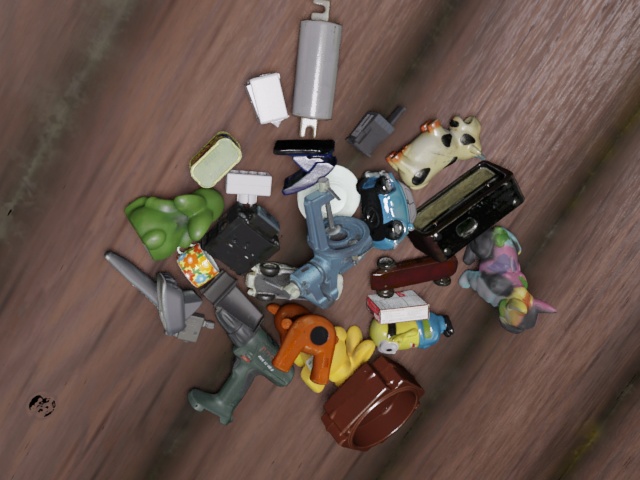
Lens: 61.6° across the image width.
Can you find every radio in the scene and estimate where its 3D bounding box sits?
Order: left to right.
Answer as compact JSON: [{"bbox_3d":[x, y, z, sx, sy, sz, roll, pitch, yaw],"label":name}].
[{"bbox_3d":[0.290,-0.059,1.097,0.229,0.131,0.073,-38,113,0],"label":"radio"}]

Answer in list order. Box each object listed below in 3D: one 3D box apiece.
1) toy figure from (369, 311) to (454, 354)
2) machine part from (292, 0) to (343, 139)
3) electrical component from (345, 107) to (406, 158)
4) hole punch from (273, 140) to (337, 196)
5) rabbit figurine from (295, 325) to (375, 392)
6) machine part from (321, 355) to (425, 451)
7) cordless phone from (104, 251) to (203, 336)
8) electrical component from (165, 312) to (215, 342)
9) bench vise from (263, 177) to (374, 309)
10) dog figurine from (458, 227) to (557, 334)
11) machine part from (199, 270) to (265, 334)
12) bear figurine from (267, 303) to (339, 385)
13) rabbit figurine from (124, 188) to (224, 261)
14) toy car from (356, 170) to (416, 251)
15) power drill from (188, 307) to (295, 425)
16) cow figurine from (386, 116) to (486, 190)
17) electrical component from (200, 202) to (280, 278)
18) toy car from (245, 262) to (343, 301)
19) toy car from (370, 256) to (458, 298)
[{"bbox_3d":[0.197,0.198,1.180,0.180,0.089,0.082,-11,134,-9],"label":"toy figure"},{"bbox_3d":[-0.006,-0.307,0.981,0.079,0.079,0.243,4,105,-14],"label":"machine part"},{"bbox_3d":[0.110,-0.220,1.036,0.047,0.075,0.119,37,100,-21],"label":"electrical component"},{"bbox_3d":[-0.024,-0.139,1.004,0.116,0.142,0.092,-3,106,2],"label":"hole punch"},{"bbox_3d":[0.039,0.257,1.163,0.162,0.122,0.173,-45,125,-7],"label":"rabbit figurine"},{"bbox_3d":[0.118,0.360,1.166,0.201,0.087,0.200,-48,140,3],"label":"machine part"},{"bbox_3d":[-0.317,0.083,0.991,0.184,0.147,0.089,44,80,-20],"label":"cordless phone"},{"bbox_3d":[-0.265,0.179,1.098,0.094,0.021,0.063,15,103,-19],"label":"electrical component"},{"bbox_3d":[0.004,0.001,0.999,0.224,0.129,0.240,-26,129,-22],"label":"bench vise"},{"bbox_3d":[0.397,0.084,1.121,0.108,0.219,0.191,4,106,-18],"label":"dog figurine"},{"bbox_3d":[-0.164,0.125,1.056,0.139,0.039,0.084,45,52,-2],"label":"machine part"},{"bbox_3d":[-0.047,0.191,1.053,0.120,0.196,0.132,25,78,-22],"label":"bear figurine"},{"bbox_3d":[-0.252,-0.048,0.978,0.170,0.159,0.121,-32,102,-18],"label":"rabbit figurine"},{"bbox_3d":[0.140,-0.064,1.086,0.103,0.109,0.161,-14,99,-33],"label":"toy car"},{"bbox_3d":[-0.182,0.265,1.118,0.232,0.086,0.207,40,85,-24],"label":"power drill"},{"bbox_3d":[0.243,-0.177,1.076,0.195,0.085,0.127,-40,105,-2],"label":"cow figurine"},{"bbox_3d":[-0.143,-0.005,1.027,0.134,0.058,0.114,-40,124,19],"label":"electrical component"},{"bbox_3d":[-0.052,0.089,1.104,0.202,0.056,0.073,6,106,-13],"label":"toy car"},{"bbox_3d":[0.201,0.066,1.157,0.202,0.053,0.089,-11,123,-11],"label":"toy car"}]
